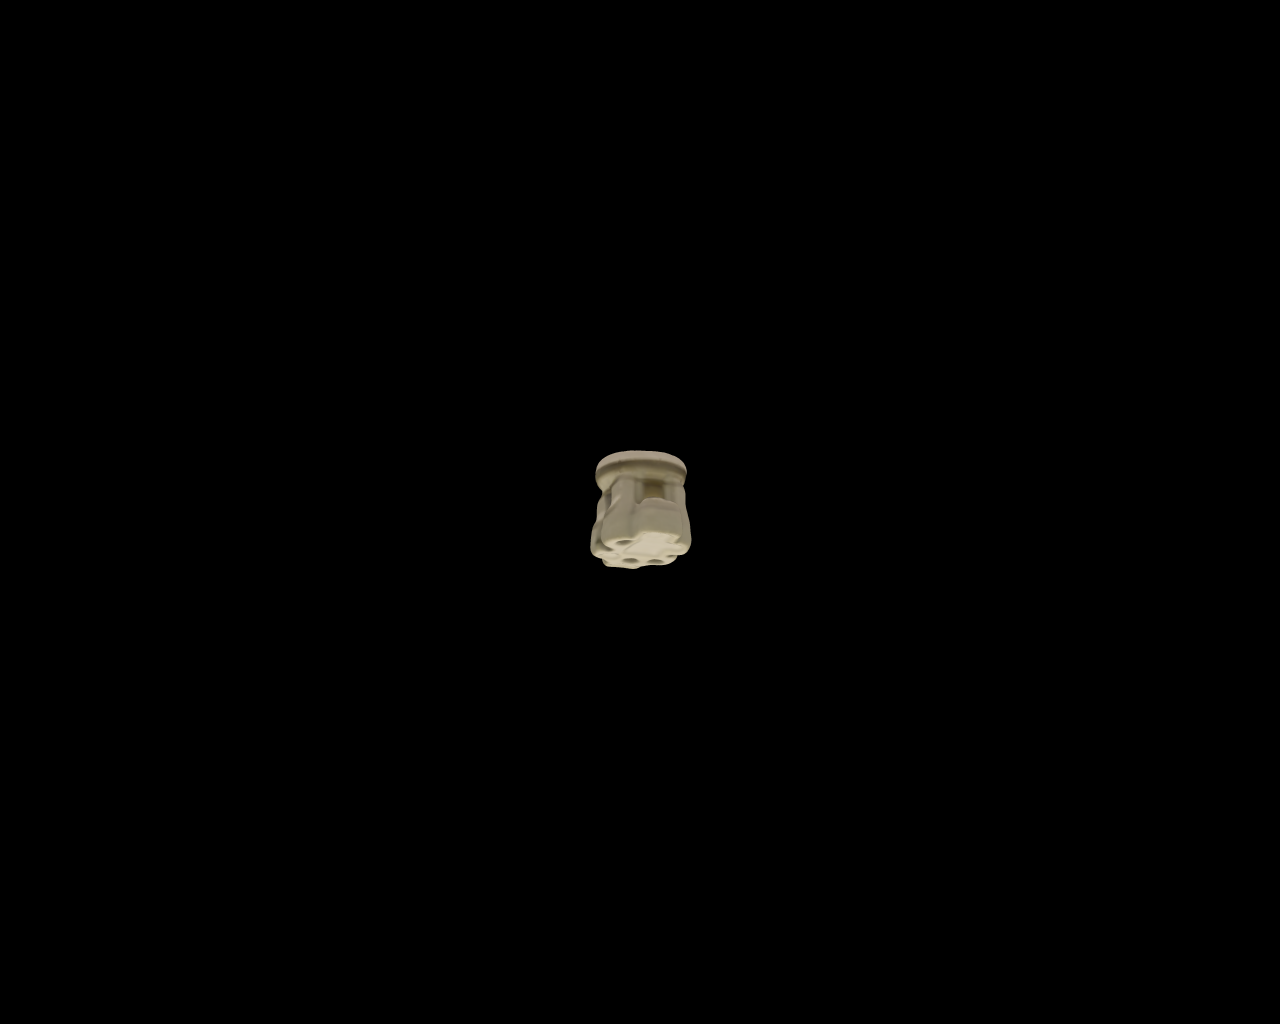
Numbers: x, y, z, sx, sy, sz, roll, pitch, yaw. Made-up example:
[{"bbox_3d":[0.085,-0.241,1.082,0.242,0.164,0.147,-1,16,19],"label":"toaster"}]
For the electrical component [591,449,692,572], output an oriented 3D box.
[{"bbox_3d":[0.001,-0.003,0.650,0.058,0.057,0.078,7,-21,-18],"label":"electrical component"}]
